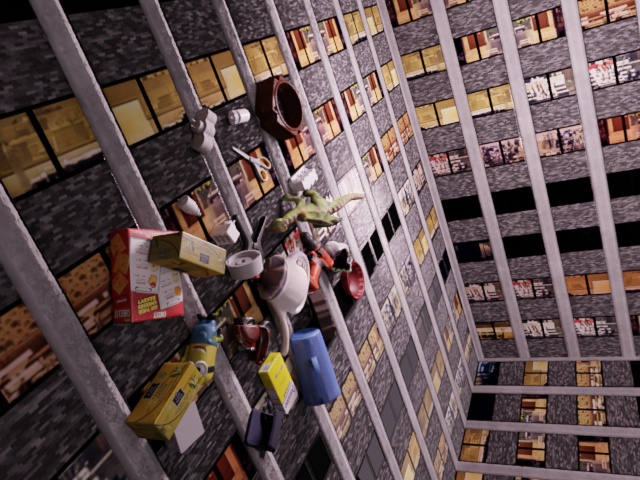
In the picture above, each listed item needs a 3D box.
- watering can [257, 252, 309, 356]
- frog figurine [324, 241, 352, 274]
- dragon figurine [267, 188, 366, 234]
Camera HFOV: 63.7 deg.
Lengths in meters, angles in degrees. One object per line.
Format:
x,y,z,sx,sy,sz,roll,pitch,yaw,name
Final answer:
-0.119,0.192,1.701,0.221,0.104,0.353,39,58,-49,watering can
0.063,0.061,2.087,0.135,0.122,0.162,55,1,-25,frog figurine
0.006,-0.091,1.810,0.247,0.411,0.120,-125,-155,-59,dragon figurine
